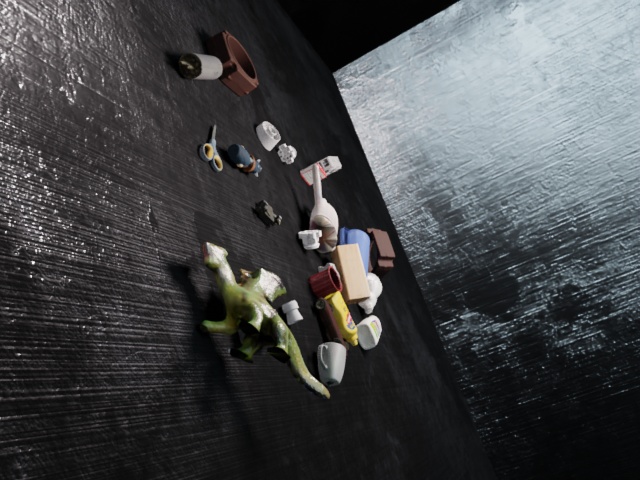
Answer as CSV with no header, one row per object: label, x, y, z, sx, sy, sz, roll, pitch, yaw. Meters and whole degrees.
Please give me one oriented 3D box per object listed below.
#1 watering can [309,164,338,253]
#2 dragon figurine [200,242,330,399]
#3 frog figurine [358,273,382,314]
watering can,0.006,-0.099,1.958,0.104,0.342,0.229,-11,24,9
dragon figurine,-0.115,0.157,1.137,0.120,0.406,0.249,-35,25,30
frog figurine,0.206,0.218,2.118,0.123,0.134,0.163,-11,35,-6
